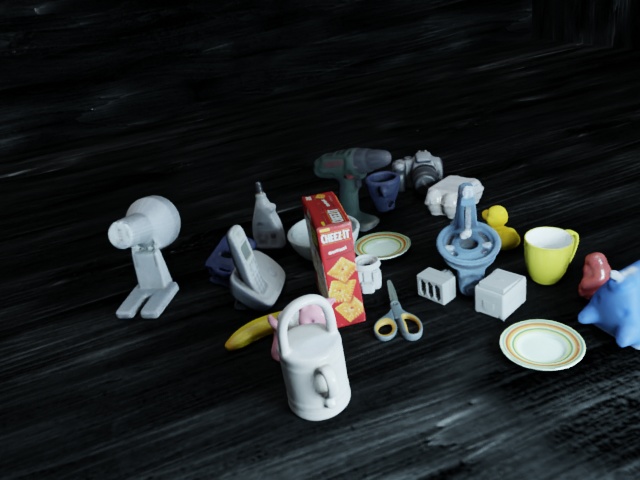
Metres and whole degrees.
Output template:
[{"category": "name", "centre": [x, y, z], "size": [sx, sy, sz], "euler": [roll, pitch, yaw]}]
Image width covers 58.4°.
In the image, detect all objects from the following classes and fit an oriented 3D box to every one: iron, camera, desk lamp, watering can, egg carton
[{"category": "iron", "centre": [0.554, 0.075, 0.935], "size": [0.259, 0.142, 0.118], "euler": [-19, 28, -18]}, {"category": "camera", "centre": [0.271, -0.183, 1.583], "size": [0.143, 0.101, 0.137], "euler": [-5, 27, 9]}, {"category": "desk lamp", "centre": [-0.378, 0.029, 1.243], "size": [0.117, 0.214, 0.203], "euler": [-4, 27, 11]}, {"category": "watering can", "centre": [-0.020, 0.167, 0.877], "size": [0.172, 0.194, 0.101], "euler": [17, 37, 41]}, {"category": "egg carton", "centre": [0.340, -0.113, 1.456], "size": [0.107, 0.069, 0.151], "euler": [16, 36, 41]}]

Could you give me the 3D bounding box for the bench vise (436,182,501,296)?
[{"category": "bench vise", "centre": [0.277, -0.025, 1.135], "size": [0.121, 0.220, 0.207], "euler": [-13, 27, -7]}]

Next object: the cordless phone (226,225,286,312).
[{"category": "cordless phone", "centre": [-0.138, 0.040, 1.176], "size": [0.094, 0.185, 0.147], "euler": [-4, 27, 11]}]

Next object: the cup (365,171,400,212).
[{"category": "cup", "centre": [0.168, -0.117, 1.491], "size": [0.091, 0.095, 0.117], "euler": [-7, 27, 4]}]

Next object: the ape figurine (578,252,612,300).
[{"category": "ape figurine", "centre": [0.497, 0.063, 1.033], "size": [0.078, 0.092, 0.075], "euler": [-24, 30, -27]}]

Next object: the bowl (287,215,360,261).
[{"category": "bowl", "centre": [0.012, 0.005, 1.323], "size": [0.167, 0.075, 0.167], "euler": [-7, 27, 4]}]

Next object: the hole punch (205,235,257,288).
[{"category": "hole punch", "centre": [-0.196, 0.047, 1.288], "size": [0.108, 0.091, 0.101], "euler": [11, 33, 35]}]

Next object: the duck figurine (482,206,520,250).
[{"category": "duck figurine", "centre": [0.394, -0.032, 1.261], "size": [0.078, 0.086, 0.104], "euler": [-20, 28, -20]}]

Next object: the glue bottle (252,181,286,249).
[{"category": "glue bottle", "centre": [-0.133, -0.060, 1.387], "size": [0.078, 0.173, 0.037], "euler": [1, 28, 20]}]

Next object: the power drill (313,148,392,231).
[{"category": "power drill", "centre": [0.088, -0.132, 1.419], "size": [0.228, 0.209, 0.076], "euler": [13, 34, 37]}]

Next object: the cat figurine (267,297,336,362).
[{"category": "cat figurine", "centre": [-0.031, 0.145, 1.010], "size": [0.127, 0.118, 0.067], "euler": [-8, 27, 2]}]
